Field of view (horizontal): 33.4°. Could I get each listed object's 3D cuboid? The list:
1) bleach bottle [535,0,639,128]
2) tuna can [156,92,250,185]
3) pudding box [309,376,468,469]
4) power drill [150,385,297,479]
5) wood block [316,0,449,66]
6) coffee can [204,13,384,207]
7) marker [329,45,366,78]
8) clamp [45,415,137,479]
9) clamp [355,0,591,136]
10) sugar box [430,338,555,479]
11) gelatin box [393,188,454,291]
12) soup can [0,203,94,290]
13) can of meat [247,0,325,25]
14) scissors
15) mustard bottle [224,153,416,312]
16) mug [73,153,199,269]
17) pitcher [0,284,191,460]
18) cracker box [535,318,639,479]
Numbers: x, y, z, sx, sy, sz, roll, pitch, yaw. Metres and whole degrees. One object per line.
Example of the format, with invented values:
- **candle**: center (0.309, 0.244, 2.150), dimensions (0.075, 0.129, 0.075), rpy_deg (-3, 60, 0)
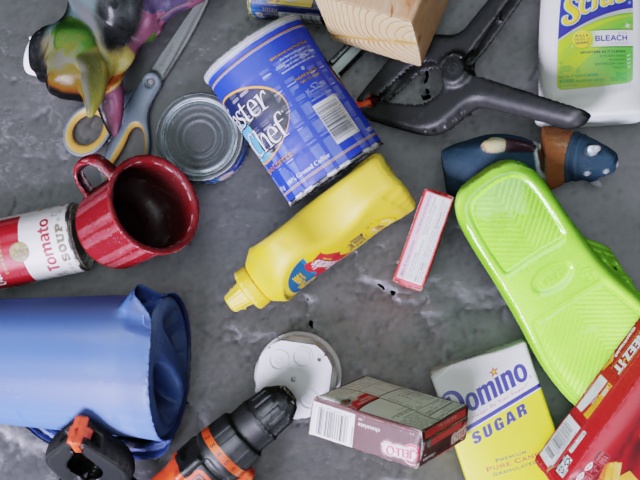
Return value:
- **bleach bottle**: center (0.239, -0.230, 0.956), dimensions (0.102, 0.068, 0.251), rpy_deg (-3, 86, 10)
- **tuna can**: center (-0.111, -0.095, 1.006), dimensions (0.086, 0.033, 0.086), rpy_deg (0, 90, 6)
- **pudding box**: center (0.061, 0.158, 0.935), dimensions (0.114, 0.089, 0.039), rpy_deg (14, 103, 32)
- **power drill**: center (-0.053, 0.242, 0.955), dimensions (0.184, 0.057, 0.187), rpy_deg (-40, 105, 2)
- **wood block**: center (0.082, -0.272, 0.934), dimensions (0.091, 0.090, 0.206), rpy_deg (20, 80, 16)
- **coffee can**: center (-0.023, -0.116, 0.957), dimensions (0.103, 0.103, 0.140), rpy_deg (-34, 90, 5)
- **marker**: center (0.045, -0.191, 0.997), dimensions (0.121, 0.020, 0.020), rpy_deg (-44, 85, 4)
- **clamp**: center (-0.193, 0.214, 0.964), dimensions (0.120, 0.172, 0.039), rpy_deg (7, 55, -4)
- **clamp**: center (0.128, -0.159, 0.952), dimensions (0.210, 0.036, 0.164), rpy_deg (-11, 75, 26)
- **sugar box**: center (0.170, 0.187, 0.966), dimensions (0.093, 0.048, 0.176), rpy_deg (-20, 88, 6)
- **gelatin box**: center (0.094, 0.000, 0.962), dimensions (0.030, 0.073, 0.089), rpy_deg (18, 91, 5)
- **soup can**: center (-0.272, 0.007, 1.006), dimensions (0.102, 0.068, 0.068), rpy_deg (-12, 88, 5)
- **can of meat**: center (-0.019, -0.251, 0.986), dimensions (0.084, 0.057, 0.102), rpy_deg (7, 90, 8)
- **scissors**: center (-0.182, -0.149, 1.023), dimensions (0.096, 0.016, 0.202), rpy_deg (18, 91, 6)
- **mustard bottle**: center (-0.006, 0.002, 0.961), dimensions (0.191, 0.096, 0.058), rpy_deg (-36, 77, 5)
- **mug**: center (-0.178, -0.030, 0.970), dimensions (0.117, 0.082, 0.093), rpy_deg (46, 51, -18)
- **pitcher**: center (-0.245, 0.121, 0.980), dimensions (0.243, 0.145, 0.149), rpy_deg (1, 77, 10)
- **cracker box**: center (0.319, 0.188, 0.907), dimensions (0.213, 0.072, 0.164), rpy_deg (33, 97, -11)
